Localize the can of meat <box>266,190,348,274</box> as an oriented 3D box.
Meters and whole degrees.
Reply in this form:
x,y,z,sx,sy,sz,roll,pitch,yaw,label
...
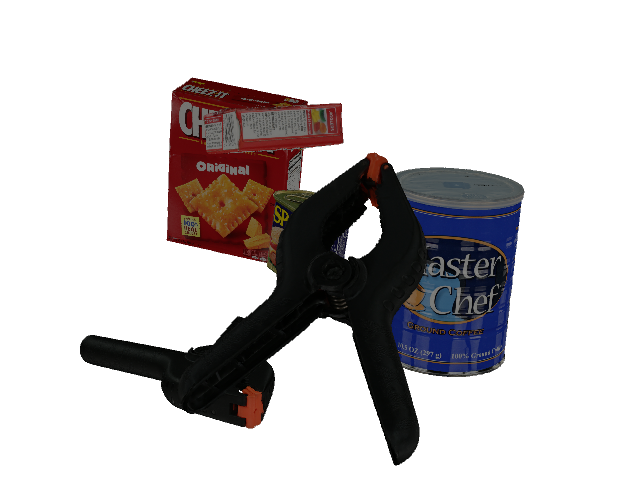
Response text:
x,y,z,sx,sy,sz,roll,pitch,yaw,label
-0.014,0.001,1.140,0.057,0.084,0.102,-3,21,-31,can of meat

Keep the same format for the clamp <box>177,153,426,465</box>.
x,y,z,sx,sy,sz,roll,pitch,yaw,label
0.016,0.033,0.542,0.120,0.171,0.039,22,-26,15,clamp

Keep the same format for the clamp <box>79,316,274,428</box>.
x,y,z,sx,sy,sz,roll,pitch,yaw,label
-0.092,0.108,0.916,0.164,0.036,0.210,-9,16,-34,clamp

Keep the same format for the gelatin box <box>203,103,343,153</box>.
x,y,z,sx,sy,sz,roll,pitch,yaw,label
-0.034,-0.076,0.724,0.073,0.030,0.089,-5,5,-19,gelatin box

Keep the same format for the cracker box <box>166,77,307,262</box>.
x,y,z,sx,sy,sz,roll,pitch,yaw,label
-0.112,-0.087,1.384,0.164,0.214,0.072,13,28,14,cracker box

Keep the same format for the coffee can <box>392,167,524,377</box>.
x,y,z,sx,sy,sz,roll,pitch,yaw,label
0.101,0.022,0.838,0.103,0.140,0.103,3,17,-1,coffee can
